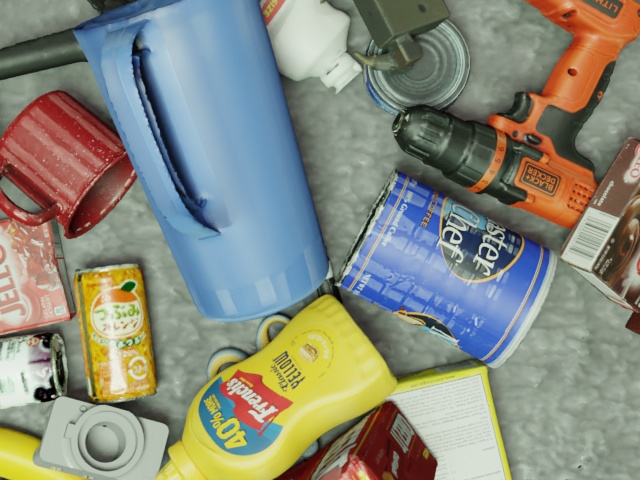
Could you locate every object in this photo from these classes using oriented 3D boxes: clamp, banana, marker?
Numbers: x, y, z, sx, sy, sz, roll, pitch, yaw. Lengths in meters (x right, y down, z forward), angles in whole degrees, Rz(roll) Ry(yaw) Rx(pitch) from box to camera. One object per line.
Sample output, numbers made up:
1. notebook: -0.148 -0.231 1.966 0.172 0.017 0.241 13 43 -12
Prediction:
1. clamp: -0.171 -0.164 0.842 0.210 0.036 0.164 23 72 -6
2. banana: -0.281 0.176 0.843 0.198 0.037 0.069 -4 106 -1
3. marker: -0.006 0.001 0.862 0.020 0.020 0.121 -17 89 -2

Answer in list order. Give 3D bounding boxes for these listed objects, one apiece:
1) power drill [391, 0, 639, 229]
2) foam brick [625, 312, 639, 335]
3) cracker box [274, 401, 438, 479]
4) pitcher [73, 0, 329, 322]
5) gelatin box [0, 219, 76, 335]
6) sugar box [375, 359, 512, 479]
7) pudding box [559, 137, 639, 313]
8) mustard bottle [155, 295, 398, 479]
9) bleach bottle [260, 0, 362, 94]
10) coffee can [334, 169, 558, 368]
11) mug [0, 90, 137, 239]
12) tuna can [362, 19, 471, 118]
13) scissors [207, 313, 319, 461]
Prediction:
1. power drill: 0.163 -0.120 0.835 0.184 0.057 0.187 22 89 -20
2. foam brick: 0.297 0.067 0.853 0.078 0.051 0.053 29 87 0
3. cracker box: -0.026 0.214 0.761 0.214 0.164 0.072 -37 88 12
4. pitcher: -0.080 -0.062 0.775 0.149 0.145 0.243 -27 110 -24
5. gelatin box: -0.241 0.028 0.849 0.073 0.030 0.089 -12 88 -2
6. sugar box: 0.104 0.191 0.847 0.093 0.048 0.176 -12 92 -1
7. pudding box: 0.247 -0.011 0.838 0.089 0.039 0.113 33 89 -41
8. mustard bottle: -0.042 0.130 0.808 0.191 0.058 0.096 -36 50 -3
9. bleach bottle: -0.054 -0.225 0.848 0.102 0.068 0.251 -42 92 -2
10. coffee can: 0.096 0.022 0.823 0.140 0.103 0.103 28 88 -1
11. mug: -0.201 -0.054 0.818 0.081 0.093 0.117 39 51 5
12. tuna can: 0.078 -0.141 0.862 0.086 0.034 0.086 0 88 -2
13. scissors: -0.032 0.161 0.858 0.096 0.016 0.202 -11 88 -1
